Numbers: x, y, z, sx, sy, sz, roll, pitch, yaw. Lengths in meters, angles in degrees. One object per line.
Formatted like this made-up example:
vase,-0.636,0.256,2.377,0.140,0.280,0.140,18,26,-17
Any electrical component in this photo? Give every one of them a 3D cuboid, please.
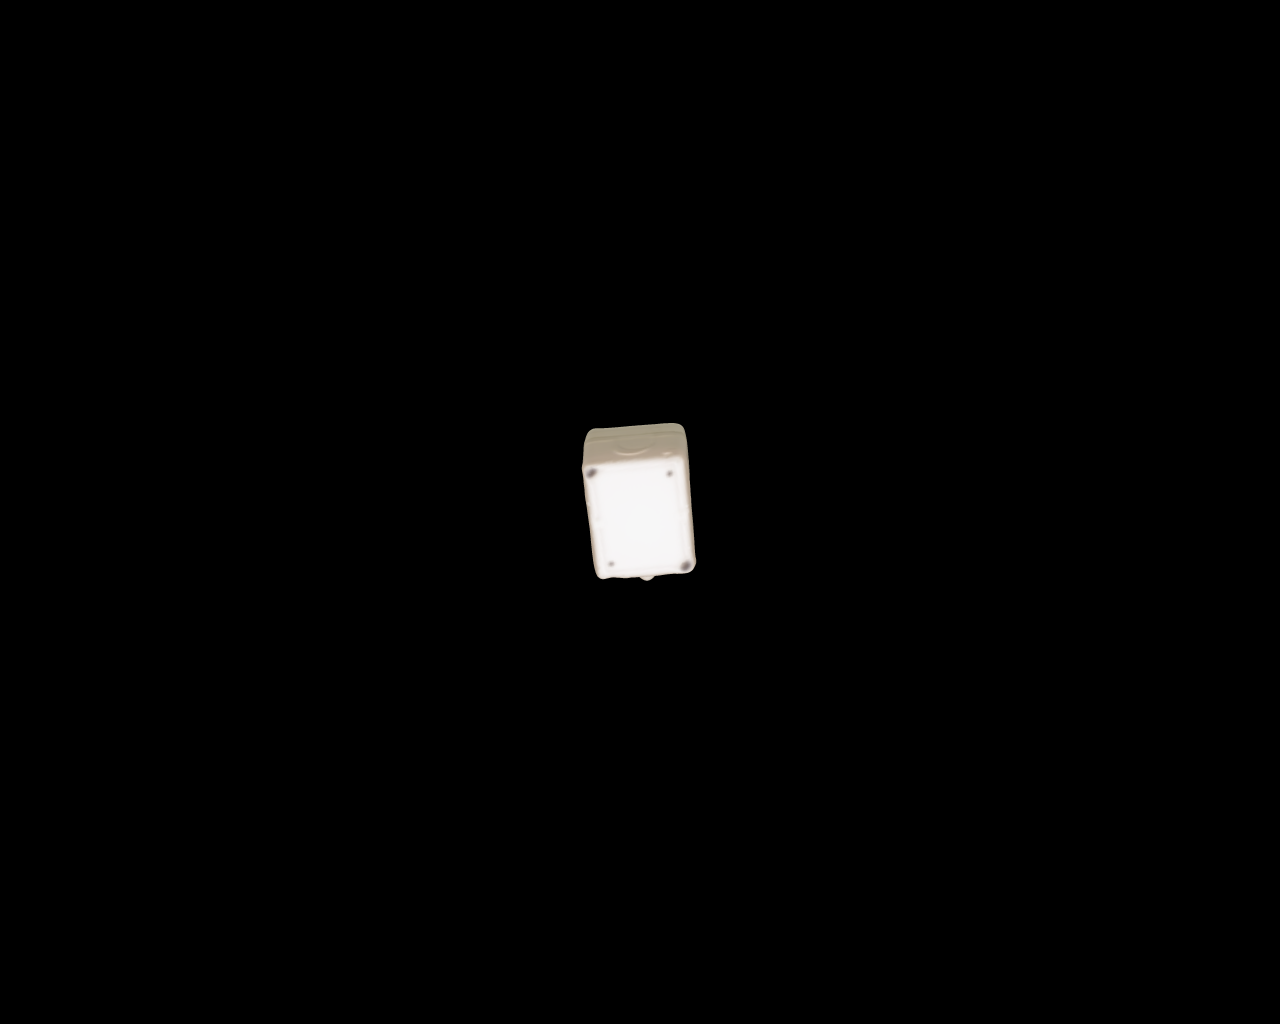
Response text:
electrical component,0.001,-0.003,0.650,0.062,0.096,0.061,-4,28,2
